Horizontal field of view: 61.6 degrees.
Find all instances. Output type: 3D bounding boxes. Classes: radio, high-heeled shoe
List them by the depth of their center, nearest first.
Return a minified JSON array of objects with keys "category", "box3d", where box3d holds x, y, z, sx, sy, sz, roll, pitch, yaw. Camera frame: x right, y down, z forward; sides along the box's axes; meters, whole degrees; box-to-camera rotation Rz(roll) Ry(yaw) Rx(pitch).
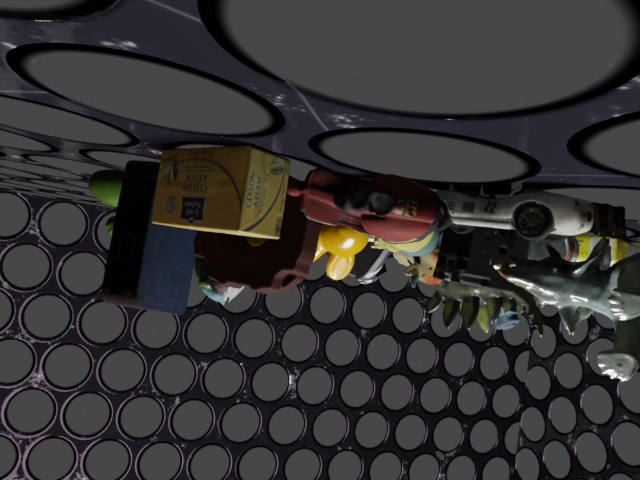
[{"category":"radio","box3d":[-0.253,-0.003,0.833,0.073,0.229,0.131,4,172,21]},{"category":"high-heeled shoe","box3d":[0.119,0.033,1.022,0.145,0.086,0.249,-3,165,-28]}]

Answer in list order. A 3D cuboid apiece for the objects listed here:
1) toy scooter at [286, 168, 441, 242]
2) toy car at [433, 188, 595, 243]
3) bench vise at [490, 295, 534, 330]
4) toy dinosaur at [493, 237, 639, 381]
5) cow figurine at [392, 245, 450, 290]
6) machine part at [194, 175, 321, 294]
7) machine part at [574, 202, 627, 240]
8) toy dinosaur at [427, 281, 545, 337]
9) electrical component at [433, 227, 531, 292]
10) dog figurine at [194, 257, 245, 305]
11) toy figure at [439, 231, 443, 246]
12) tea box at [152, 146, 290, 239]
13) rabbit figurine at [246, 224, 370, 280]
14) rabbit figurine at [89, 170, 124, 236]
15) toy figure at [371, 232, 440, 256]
[{"category":"toy scooter","box3d":[0.041,-0.046,0.627,0.135,0.075,0.184,12,180,-42]},{"category":"toy car","box3d":[0.199,-0.031,0.610,0.073,0.056,0.202,3,-177,-45]},{"category":"bench vise","box3d":[0.391,0.063,1.140,0.129,0.224,0.240,5,149,-19]},{"category":"toy dinosaur","box3d":[0.410,0.037,0.587,0.405,0.131,0.192,-18,-164,32]},{"category":"cow figurine","box3d":[0.179,0.017,0.950,0.085,0.127,0.195,6,180,-10]},{"category":"machine part","box3d":[-0.086,-0.013,0.720,0.180,0.179,0.056,8,175,18]},{"category":"machine part","box3d":[0.299,-0.023,0.648,0.084,0.039,0.139,15,177,-19]},{"category":"toy dinosaur","box3d":[0.288,0.072,1.014,0.105,0.198,0.471,6,180,-8]},{"category":"electrical component","box3d":[0.227,0.009,0.731,0.134,0.114,0.058,9,-178,-30]},{"category":"dog figurine","box3d":[-0.199,-0.011,0.961,0.219,0.191,0.108,34,141,13]},{"category":"toy figure","box3d":[0.246,-0.008,0.808,0.154,0.058,0.064,-9,164,-36]},{"category":"tea box","box3d":[-0.122,-0.057,0.641,0.170,0.098,0.068,4,175,40]},{"category":"rabbit figurine","box3d":[-0.002,-0.002,0.791,0.173,0.122,0.162,-4,147,32]},{"category":"rabbit figurine","box3d":[-0.361,-0.070,1.024,0.159,0.121,0.170,10,163,18]},{"category":"toy figure","box3d":[0.130,-0.022,0.771,0.089,0.082,0.180,-13,160,25]}]
